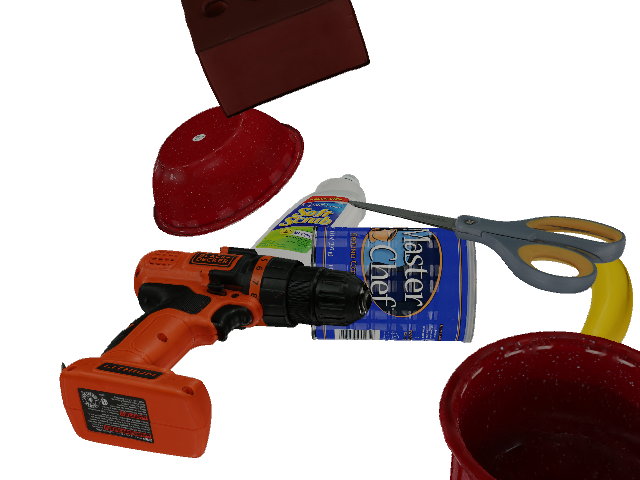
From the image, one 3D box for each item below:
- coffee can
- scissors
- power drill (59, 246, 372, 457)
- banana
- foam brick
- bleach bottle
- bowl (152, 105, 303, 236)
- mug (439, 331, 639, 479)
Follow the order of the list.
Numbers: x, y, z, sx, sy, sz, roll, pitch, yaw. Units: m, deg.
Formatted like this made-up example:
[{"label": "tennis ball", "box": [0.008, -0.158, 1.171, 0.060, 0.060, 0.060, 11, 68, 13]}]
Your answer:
[{"label": "coffee can", "box": [0.063, 0.039, 0.948, 0.140, 0.103, 0.103, 0, 0, 3]}, {"label": "scissors", "box": [0.110, 0.002, 0.749, 0.202, 0.016, 0.096, 5, 30, 11]}, {"label": "power drill", "box": [-0.074, 0.069, 0.733, 0.185, 0.057, 0.187, 3, 28, 22]}, {"label": "banana", "box": [0.262, 0.055, 1.009, 0.070, 0.037, 0.197, -28, 24, 18]}, {"label": "foam brick", "box": [-0.023, -0.106, 0.520, 0.078, 0.053, 0.051, -21, -33, 5]}, {"label": "bleach bottle", "box": [-0.011, -0.014, 1.332, 0.103, 0.068, 0.250, 8, 34, 19]}, {"label": "bowl", "box": [-0.099, -0.078, 0.999, 0.162, 0.055, 0.162, -21, 35, 15]}, {"label": "mug", "box": [0.101, 0.095, 0.393, 0.117, 0.081, 0.093, 5, 36, 9]}]
